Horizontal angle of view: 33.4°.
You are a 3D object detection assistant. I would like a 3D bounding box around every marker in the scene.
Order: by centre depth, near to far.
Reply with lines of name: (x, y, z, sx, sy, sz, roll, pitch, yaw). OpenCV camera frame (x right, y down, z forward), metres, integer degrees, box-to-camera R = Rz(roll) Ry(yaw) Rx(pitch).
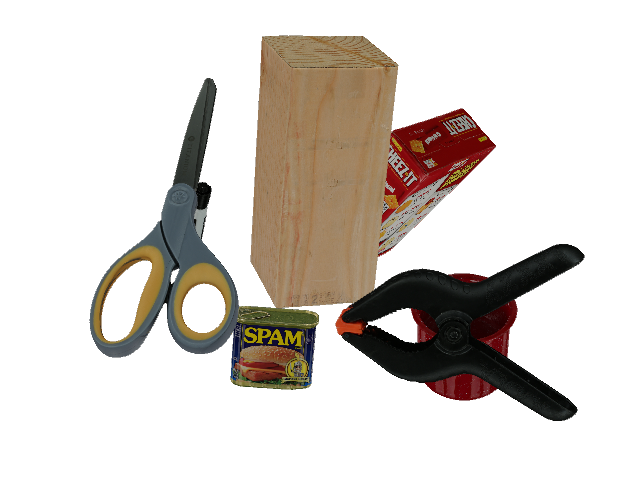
marker: (-0.130, -0.015, 1.113, 0.020, 0.020, 0.121, 0, -43, -17)

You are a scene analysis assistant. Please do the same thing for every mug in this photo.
mug: (0.130, 0.082, 0.975, 0.093, 0.081, 0.117, 0, 39, 6)

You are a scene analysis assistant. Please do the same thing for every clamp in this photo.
clamp: (0.099, 0.070, 0.730, 0.172, 0.120, 0.039, -6, 2, 15)

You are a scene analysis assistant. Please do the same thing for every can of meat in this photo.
can of meat: (-0.056, 0.127, 1.259, 0.102, 0.084, 0.057, 4, 13, -2)

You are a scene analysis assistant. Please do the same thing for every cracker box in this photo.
cracker box: (0.082, -0.052, 1.247, 0.163, 0.072, 0.214, -25, -18, -51)

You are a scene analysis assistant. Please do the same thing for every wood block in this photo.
wood block: (-0.001, -0.057, 0.885, 0.090, 0.206, 0.091, -3, 26, -17)

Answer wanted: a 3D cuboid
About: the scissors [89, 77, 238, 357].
scissors: (-0.072, -0.012, 0.657, 0.096, 0.201, 0.016, 19, -26, 15)
